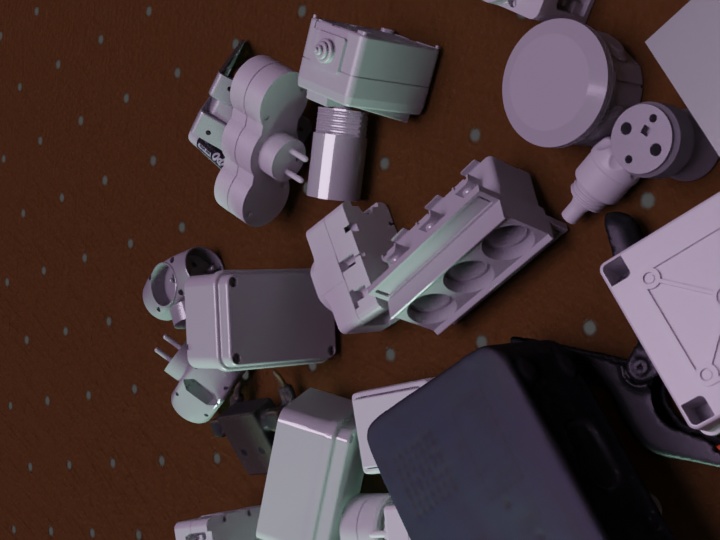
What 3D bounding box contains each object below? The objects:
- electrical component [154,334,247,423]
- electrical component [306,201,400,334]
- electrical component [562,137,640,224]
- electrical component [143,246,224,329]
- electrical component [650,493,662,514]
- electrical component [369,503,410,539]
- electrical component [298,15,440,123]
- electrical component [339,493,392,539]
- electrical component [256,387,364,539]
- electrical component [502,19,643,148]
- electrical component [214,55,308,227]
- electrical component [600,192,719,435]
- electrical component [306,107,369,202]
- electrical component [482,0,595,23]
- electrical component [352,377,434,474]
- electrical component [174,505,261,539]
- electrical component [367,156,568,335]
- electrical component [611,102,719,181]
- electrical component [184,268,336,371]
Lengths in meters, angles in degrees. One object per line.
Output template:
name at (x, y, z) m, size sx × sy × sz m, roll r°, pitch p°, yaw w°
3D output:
electrical component at (-0.150, 0.088, 0.976) m, size 0.079 × 0.043 × 0.077 m, roll 36°, pitch 123°, yaw -2°
electrical component at (0.000, 0.000, 0.830) m, size 0.056 × 0.050 × 0.089 m, roll -35°, pitch 67°, yaw 40°
electrical component at (0.151, -0.054, 0.686) m, size 0.061 × 0.035 × 0.035 m, roll -54°, pitch 55°, yaw 35°
electrical component at (-0.160, 0.030, 1.000) m, size 0.077 × 0.044 × 0.079 m, roll -33°, pitch 68°, yaw 41°
electrical component at (0.127, 0.163, 0.699) m, size 0.113 × 0.057 × 0.078 m, roll 26°, pitch 109°, yaw 42°
electrical component at (0.042, 0.184, 0.760) m, size 0.076 × 0.083 × 0.047 m, roll -12°, pitch 82°, yaw 36°
electrical component at (0.000, -0.148, 0.794) m, size 0.062 × 0.096 × 0.061 m, roll 30°, pitch 112°, yaw 42°
electrical component at (0.009, 0.241, 0.825) m, size 0.074 × 0.052 × 0.138 m, roll -12°, pitch 82°, yaw 45°
electrical component at (-0.033, 0.158, 0.840) m, size 0.057 × 0.078 × 0.113 m, roll 15°, pitch 103°, yaw 15°
electrical component at (0.136, -0.117, 0.689) m, size 0.080 × 0.051 × 0.080 m, roll 1°, pitch 92°, yaw 46°
electrical component at (-0.069, -0.095, 0.869) m, size 0.074 × 0.052 × 0.138 m, roll 34°, pitch 125°, yaw 32°
electrical component at (0.208, 0.019, 0.592) m, size 0.109 × 0.056 × 0.108 m, roll -34°, pitch 66°, yaw 19°
electrical component at (-0.016, -0.097, 0.850) m, size 0.043 × 0.043 × 0.081 m, roll 15°, pitch 101°, yaw 45°
electrical component at (0.084, -0.246, 0.732) m, size 0.186 × 0.060 × 0.105 m, roll 37°, pitch 116°, yaw 39°
electrical component at (0.045, 0.111, 0.779) m, size 0.096 × 0.061 × 0.061 m, roll -17°, pitch 79°, yaw 45°
electrical component at (-0.108, 0.231, 0.918) m, size 0.056 × 0.089 × 0.050 m, roll -19°, pitch 77°, yaw 44°
electrical component at (0.071, -0.017, 0.746) m, size 0.121 × 0.079 × 0.063 m, roll -44°, pitch 39°, yaw 37°
electrical component at (0.182, -0.076, 0.639) m, size 0.045 × 0.055 × 0.045 m, roll 2°, pitch 92°, yaw 46°
electrical component at (-0.078, 0.039, 0.867) m, size 0.057 × 0.113 × 0.078 m, roll -5°, pitch 87°, yaw 49°
